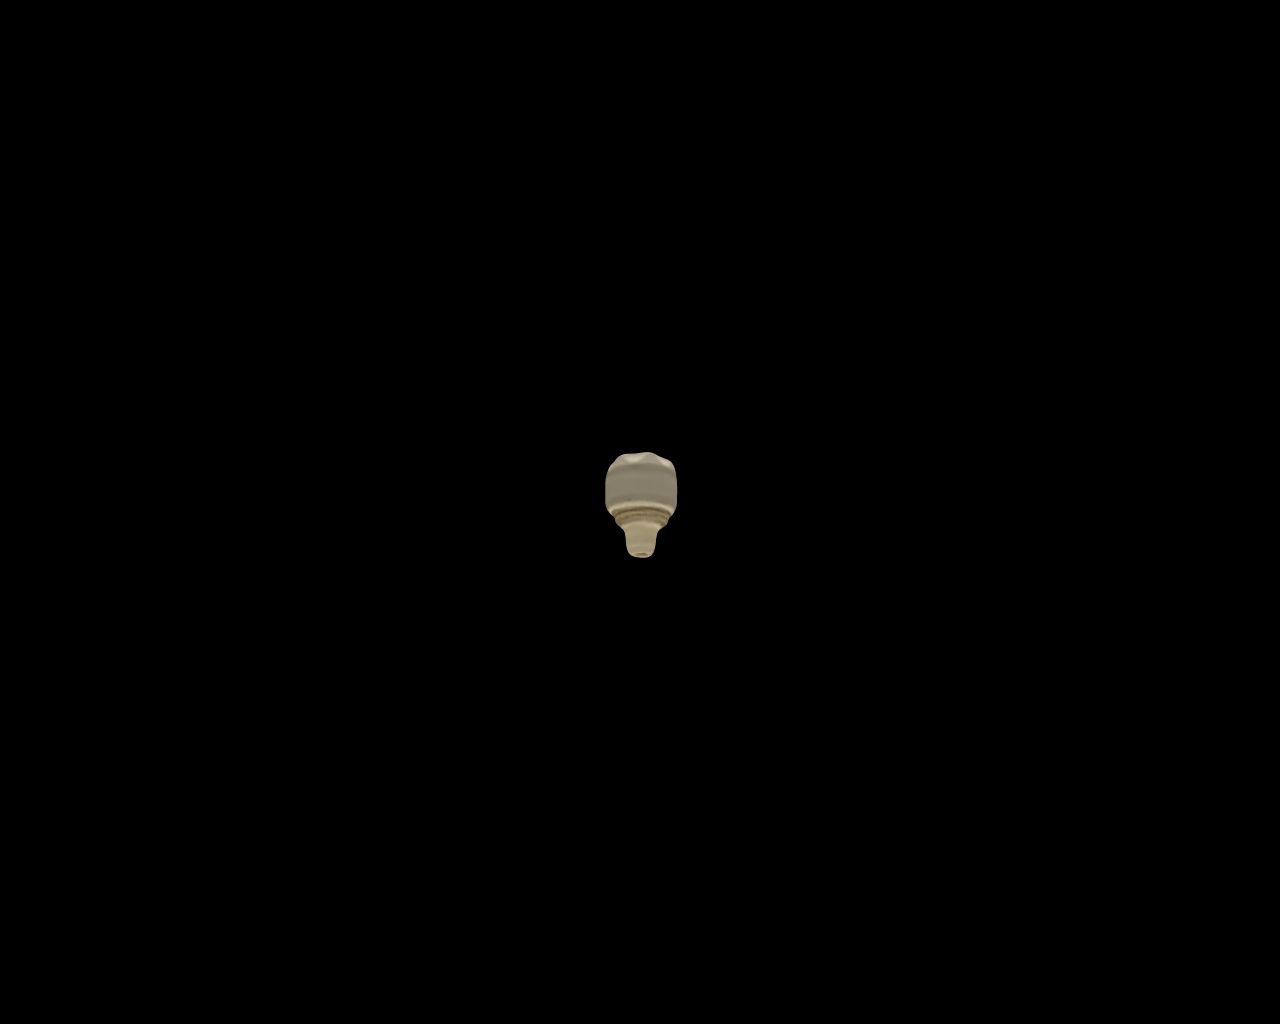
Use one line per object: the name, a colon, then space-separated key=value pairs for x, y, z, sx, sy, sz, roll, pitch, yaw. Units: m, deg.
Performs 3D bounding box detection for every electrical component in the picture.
electrical component: x=0.001 y=-0.003 z=0.650 sx=0.043 sy=0.062 sz=0.043 roll=0 pitch=-18 yaw=0
